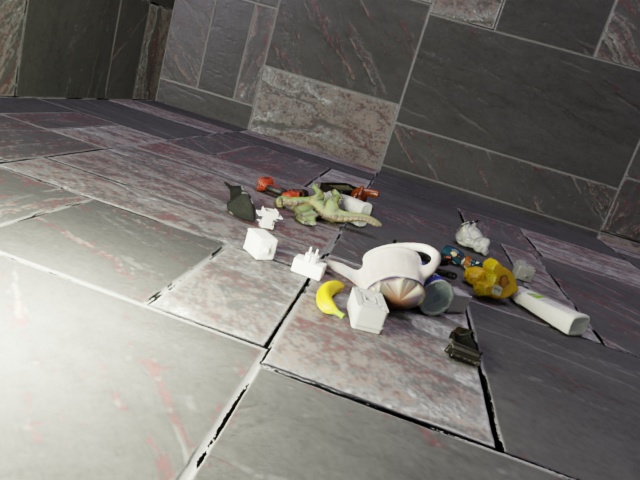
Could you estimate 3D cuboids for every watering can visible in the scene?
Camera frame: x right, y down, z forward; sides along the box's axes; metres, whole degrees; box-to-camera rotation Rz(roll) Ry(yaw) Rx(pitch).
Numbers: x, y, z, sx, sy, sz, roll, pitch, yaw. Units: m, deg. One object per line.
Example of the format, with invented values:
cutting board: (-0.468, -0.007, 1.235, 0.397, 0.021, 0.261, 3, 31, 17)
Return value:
watering can: (0.148, 0.093, 1.356, 0.347, 0.102, 0.229, -10, 33, 11)

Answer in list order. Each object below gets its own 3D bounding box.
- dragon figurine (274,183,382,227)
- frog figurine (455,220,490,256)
dragon figurine: (0.006, -0.097, 1.919, 0.413, 0.119, 0.246, 23, 34, 27)
frog figurine: (0.656, 0.006, 2.190, 0.137, 0.121, 0.162, 8, 52, -55)
